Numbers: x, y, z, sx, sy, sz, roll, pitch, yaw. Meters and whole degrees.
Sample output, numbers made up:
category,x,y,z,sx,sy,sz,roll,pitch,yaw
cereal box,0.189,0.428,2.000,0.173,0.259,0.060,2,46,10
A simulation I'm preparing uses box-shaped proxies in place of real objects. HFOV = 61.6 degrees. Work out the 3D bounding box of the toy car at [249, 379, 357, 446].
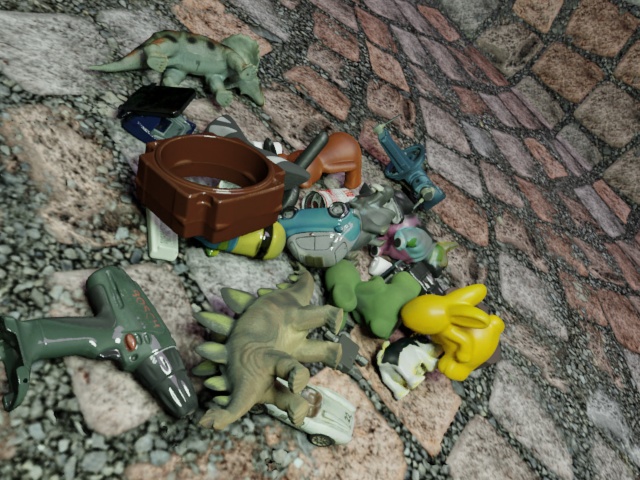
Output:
category,x,y,z,sx,sy,sz,roll,pitch,yaw
toy car,-0.035,0.240,0.800,0.201,0.056,0.073,32,40,-15

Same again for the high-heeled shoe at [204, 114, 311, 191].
category,x,y,z,sx,sy,sz,roll,pitch,yaw
high-heeled shoe,-0.117,-0.173,1.024,0.249,0.086,0.145,10,59,17

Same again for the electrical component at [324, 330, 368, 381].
category,x,y,z,sx,sy,sz,roll,pitch,yaw
electrical component,0.040,0.198,0.932,0.094,0.021,0.063,40,39,-5

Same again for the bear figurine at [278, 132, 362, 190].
category,x,y,z,sx,sy,sz,roll,pitch,yaw
bear figurine,-0.001,-0.153,1.164,0.196,0.131,0.120,-36,63,-30

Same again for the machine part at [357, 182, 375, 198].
category,x,y,z,sx,sy,sz,roll,pitch,yaw
machine part,0.105,-0.088,1.242,0.139,0.039,0.084,-28,84,-52

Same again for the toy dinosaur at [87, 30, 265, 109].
category,x,y,z,sx,sy,sz,roll,pitch,yaw
toy dinosaur,-0.272,-0.377,1.123,0.405,0.131,0.192,5,40,-33

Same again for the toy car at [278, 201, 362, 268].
category,x,y,z,sx,sy,sz,roll,pitch,yaw
toy car,-0.002,-0.003,0.981,0.162,0.109,0.103,-1,58,2

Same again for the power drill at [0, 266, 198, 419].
category,x,y,z,sx,sy,sz,roll,pitch,yaw
power drill,-0.276,0.141,0.663,0.207,0.086,0.232,-10,61,-41

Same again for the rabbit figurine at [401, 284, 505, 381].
category,x,y,z,sx,sy,sz,roll,pitch,yaw
rabbit figurine,0.223,0.148,0.921,0.173,0.162,0.122,29,45,-21

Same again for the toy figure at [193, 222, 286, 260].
category,x,y,z,sx,sy,sz,roll,pitch,yaw
toy figure,-0.145,-0.011,0.916,0.180,0.082,0.089,11,44,-36

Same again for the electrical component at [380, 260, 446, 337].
category,x,y,z,sx,sy,sz,roll,pitch,yaw
electrical component,0.178,0.108,1.061,0.134,0.115,0.058,51,37,7

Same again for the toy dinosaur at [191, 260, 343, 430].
category,x,y,z,sx,sy,sz,roll,pitch,yaw
toy dinosaur,-0.066,0.127,0.780,0.199,0.105,0.471,13,19,14

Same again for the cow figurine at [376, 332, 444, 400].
category,x,y,z,sx,sy,sz,roll,pitch,yaw
cow figurine,0.167,0.212,0.998,0.098,0.068,0.167,46,37,13

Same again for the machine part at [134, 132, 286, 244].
category,x,y,z,sx,sy,sz,roll,pitch,yaw
machine part,-0.172,-0.092,0.859,0.201,0.087,0.201,38,40,29

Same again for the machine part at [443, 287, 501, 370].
category,x,y,z,sx,sy,sz,roll,pitch,yaw
machine part,0.309,0.190,1.149,0.179,0.056,0.179,24,43,-25

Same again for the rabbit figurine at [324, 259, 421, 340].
category,x,y,z,sx,sy,sz,roll,pitch,yaw
rabbit figurine,0.072,0.110,0.996,0.170,0.121,0.159,34,42,17

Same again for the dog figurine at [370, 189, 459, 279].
category,x,y,z,sx,sy,sz,roll,pitch,yaw
dog figurine,0.211,-0.011,1.203,0.219,0.108,0.191,11,64,-40

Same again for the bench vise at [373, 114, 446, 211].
category,x,y,z,sx,sy,sz,roll,pitch,yaw
bench vise,0.212,-0.187,1.344,0.240,0.129,0.224,47,27,-24

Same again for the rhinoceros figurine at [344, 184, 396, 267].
category,x,y,z,sx,sy,sz,roll,pitch,yaw
rhinoceros figurine,0.086,-0.032,1.088,0.112,0.073,0.190,40,78,21

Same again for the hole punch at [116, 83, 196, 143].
category,x,y,z,sx,sy,sz,roll,pitch,yaw
hole punch,-0.295,-0.226,0.994,0.116,0.092,0.142,10,44,6
